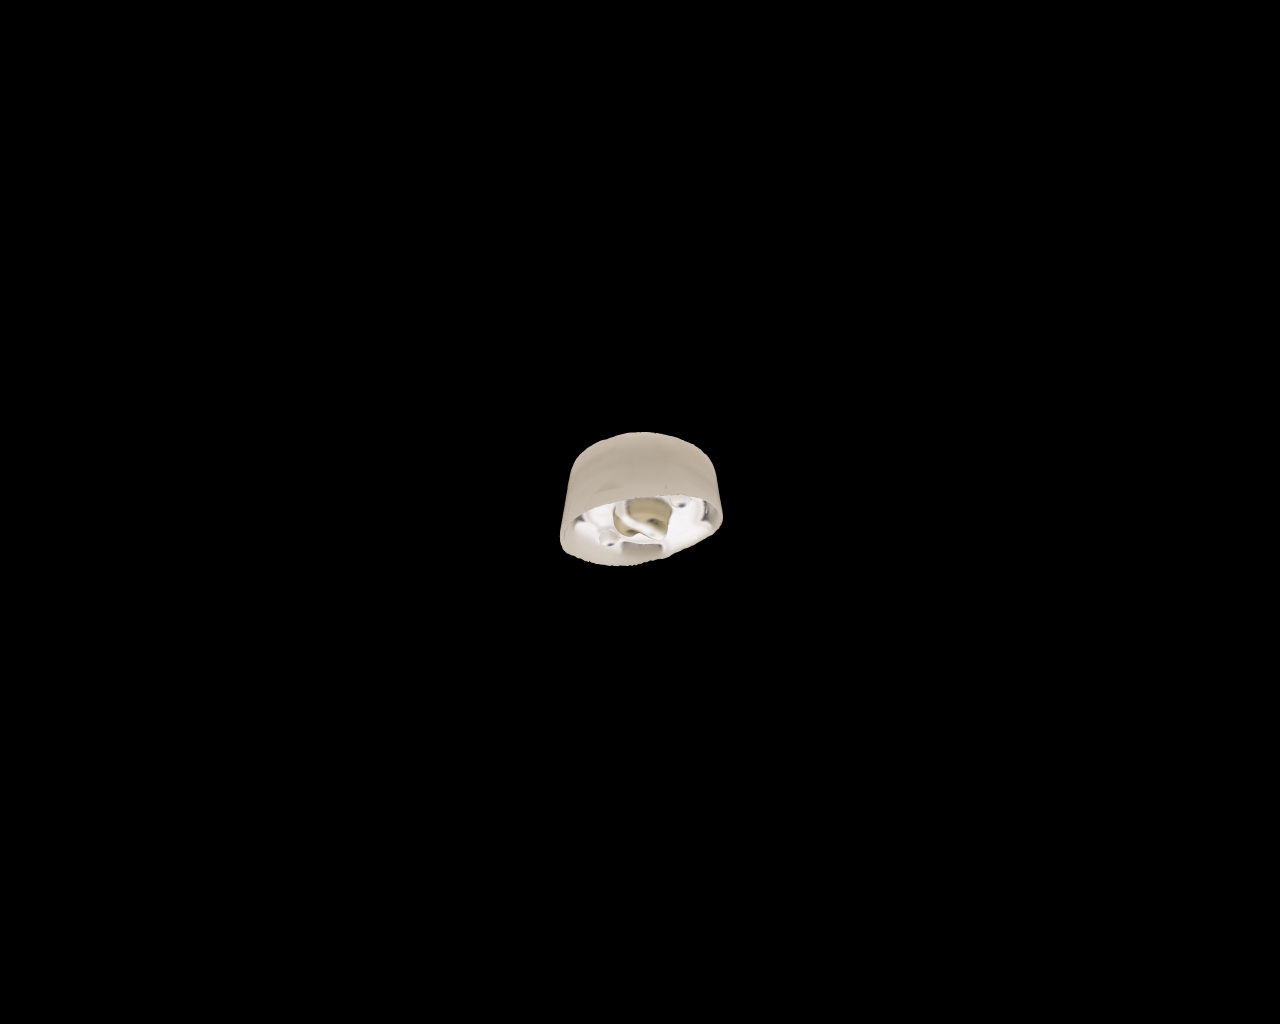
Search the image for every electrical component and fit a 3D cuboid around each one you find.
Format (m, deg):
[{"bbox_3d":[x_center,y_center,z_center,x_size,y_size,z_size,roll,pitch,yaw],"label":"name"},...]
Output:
[{"bbox_3d":[0.001,-0.003,0.650,0.099,0.064,0.099,0,-35,0],"label":"electrical component"}]
